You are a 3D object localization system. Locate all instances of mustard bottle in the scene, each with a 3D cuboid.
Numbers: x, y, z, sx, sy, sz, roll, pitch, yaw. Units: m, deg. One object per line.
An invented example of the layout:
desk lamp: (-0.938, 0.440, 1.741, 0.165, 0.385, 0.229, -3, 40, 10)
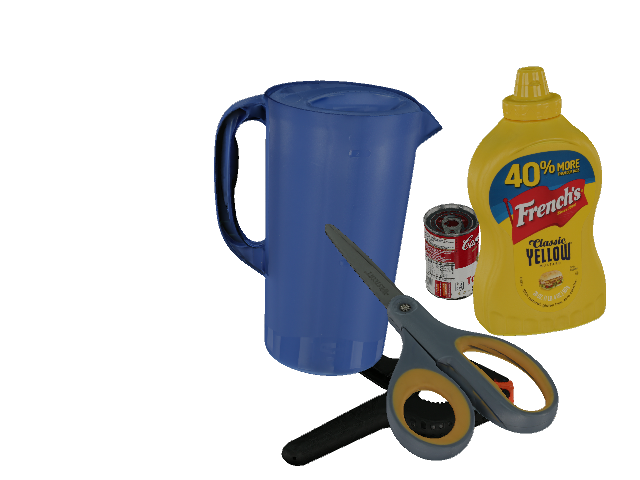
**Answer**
mustard bottle: (0.156, -0.030, 0.774, 0.096, 0.191, 0.058, -8, 18, -6)

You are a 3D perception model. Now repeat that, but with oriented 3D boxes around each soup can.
soup can: (0.163, 0.015, 1.327, 0.068, 0.102, 0.068, -4, 35, 2)

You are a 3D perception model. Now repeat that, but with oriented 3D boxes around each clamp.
clamp: (0.068, 0.147, 0.976, 0.210, 0.036, 0.164, 5, 44, 16)

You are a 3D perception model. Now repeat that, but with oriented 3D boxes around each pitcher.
pitcher: (0.001, -0.012, 0.920, 0.149, 0.243, 0.144, 21, 25, 38)

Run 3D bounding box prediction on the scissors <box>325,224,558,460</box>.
scissors: (0.039, 0.054, 0.595, 0.096, 0.016, 0.202, -33, 46, -29)
